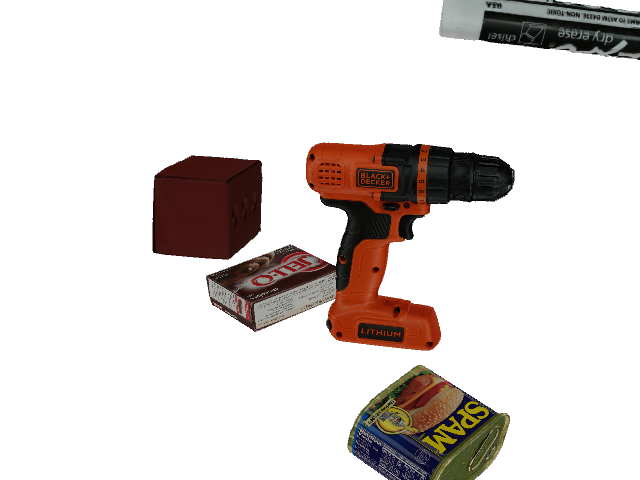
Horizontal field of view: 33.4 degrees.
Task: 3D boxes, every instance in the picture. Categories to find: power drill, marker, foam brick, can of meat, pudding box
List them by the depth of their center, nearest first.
[{"bbox_3d":[0.106,-0.078,0.400,0.121,0.020,0.020,8,1,4],"label":"marker"},{"bbox_3d":[-0.074,-0.024,0.706,0.051,0.053,0.078,6,16,12],"label":"foam brick"},{"bbox_3d":[0.084,0.151,0.832,0.084,0.057,0.101,31,40,30],"label":"can of meat"},{"bbox_3d":[0.077,0.003,0.968,0.184,0.188,0.057,6,19,12],"label":"power drill"},{"bbox_3d":[-0.048,0.047,1.109,0.113,0.039,0.090,-23,27,-29],"label":"pudding box"}]
